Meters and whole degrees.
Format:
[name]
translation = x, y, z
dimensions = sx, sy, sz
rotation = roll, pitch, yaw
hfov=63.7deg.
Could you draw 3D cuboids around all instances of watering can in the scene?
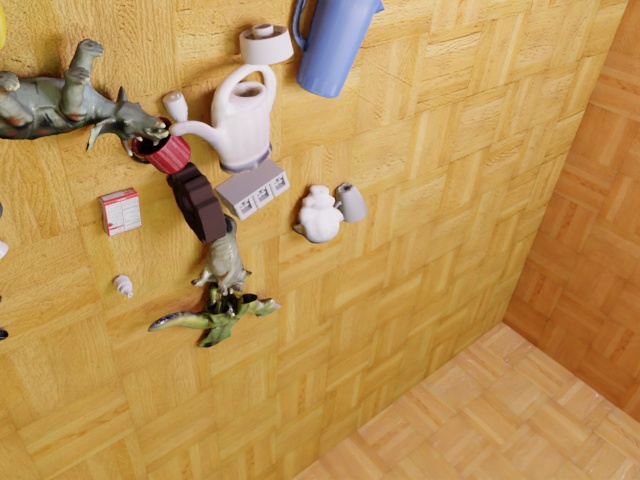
[watering can]
translation = -0.186, -0.231, 1.066
dimensions = 0.355, 0.104, 0.219
rotation = -53, 154, -42

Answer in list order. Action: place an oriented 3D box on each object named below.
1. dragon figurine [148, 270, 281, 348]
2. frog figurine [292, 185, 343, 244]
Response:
[dragon figurine]
translation = -0.280, 0.224, 1.411
dimensions = 0.414, 0.124, 0.237
rotation = -19, 141, -35
[frog figurine]
translation = 0.004, -0.073, 1.445
dimensions = 0.137, 0.125, 0.156
rotation = 5, 130, -27
